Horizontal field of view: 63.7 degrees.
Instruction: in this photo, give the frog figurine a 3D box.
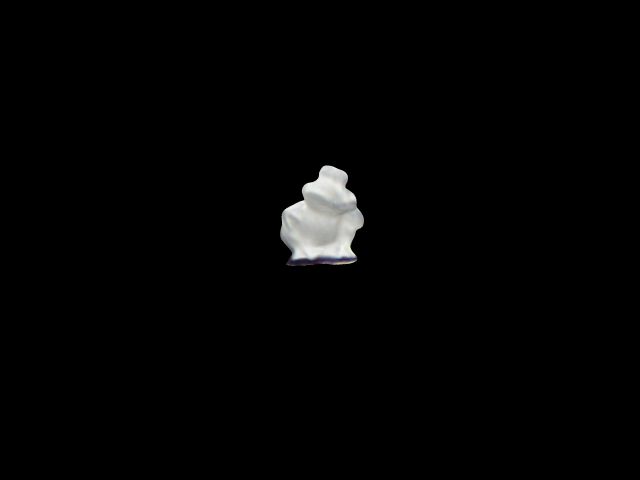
[{"bbox_3d":[0.003,-0.043,0.850,0.137,0.159,0.123,2,6,15],"label":"frog figurine"}]
